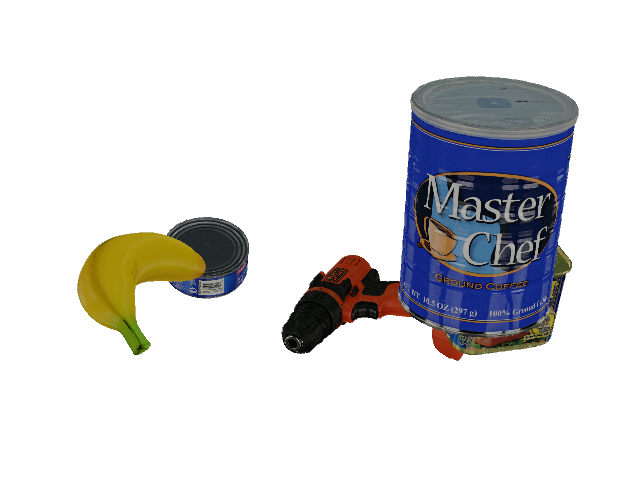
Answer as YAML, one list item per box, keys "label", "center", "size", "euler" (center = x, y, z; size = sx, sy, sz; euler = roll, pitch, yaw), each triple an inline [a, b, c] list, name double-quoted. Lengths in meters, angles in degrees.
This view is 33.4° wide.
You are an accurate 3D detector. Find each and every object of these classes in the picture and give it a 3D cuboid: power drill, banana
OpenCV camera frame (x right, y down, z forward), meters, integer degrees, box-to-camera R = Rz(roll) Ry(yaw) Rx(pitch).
- label: "power drill"
  center: [0.069, 0.078, 1.148]
  size: [0.188, 0.057, 0.184]
  euler: [9, 29, 22]
- label: "banana"
  center: [-0.129, 0.026, 0.754]
  size: [0.037, 0.069, 0.197]
  euler: [-36, 8, 14]

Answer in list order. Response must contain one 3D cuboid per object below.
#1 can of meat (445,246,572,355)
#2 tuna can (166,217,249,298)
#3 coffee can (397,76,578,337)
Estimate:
- label: "can of meat"
  center: [0.162, 0.050, 0.943]
  size: [0.102, 0.084, 0.057]
  euler: [-5, 34, -15]
- label: "tuna can"
  center: [-0.115, 0.017, 1.070]
  size: [0.086, 0.034, 0.086]
  euler: [3, 44, -3]
- label: "coffee can"
  center: [0.105, -0.024, 0.687]
  size: [0.103, 0.140, 0.103]
  euler: [1, 26, -1]
